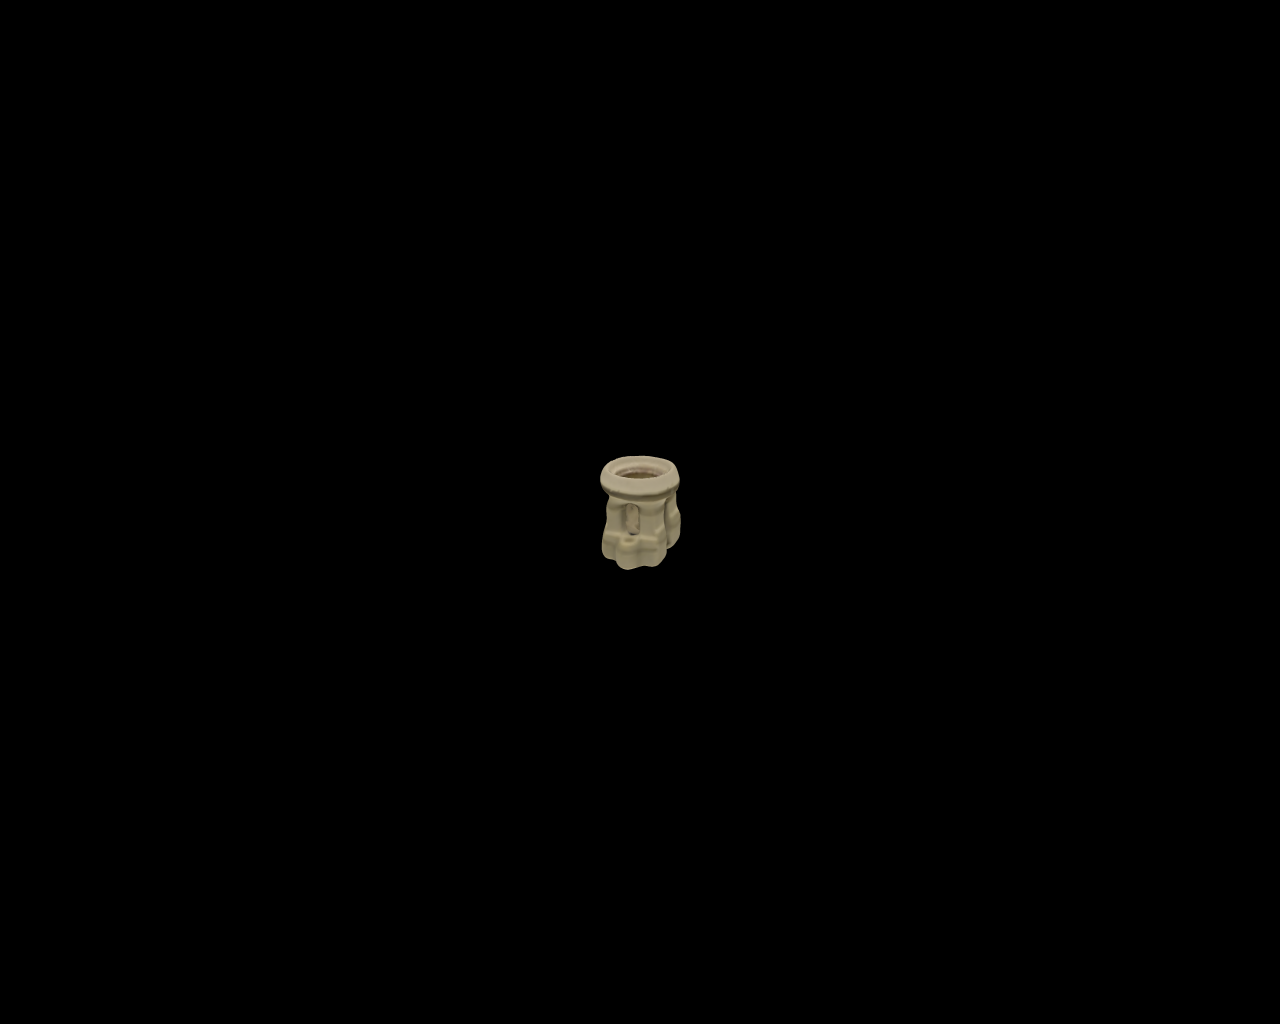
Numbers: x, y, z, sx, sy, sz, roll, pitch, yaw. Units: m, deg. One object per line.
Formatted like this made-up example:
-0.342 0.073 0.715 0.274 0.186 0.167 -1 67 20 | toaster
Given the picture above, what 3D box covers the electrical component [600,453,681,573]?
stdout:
0.001 -0.003 0.650 0.048 0.055 0.066 8 26 18 | electrical component
